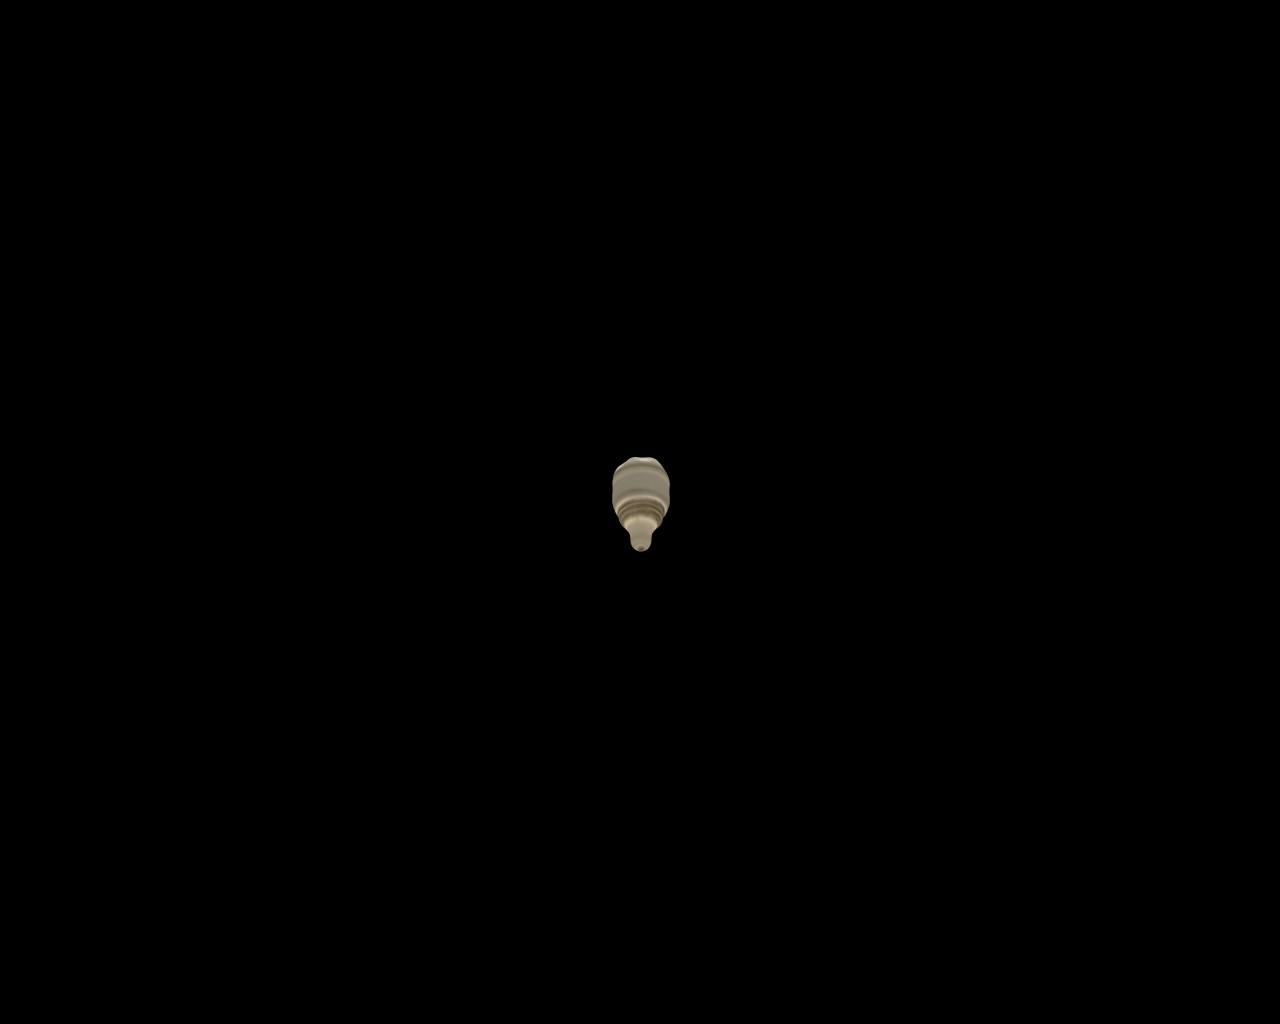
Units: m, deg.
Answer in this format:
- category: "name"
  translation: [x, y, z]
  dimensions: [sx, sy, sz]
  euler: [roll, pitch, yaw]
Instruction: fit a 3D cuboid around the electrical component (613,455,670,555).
- category: "electrical component"
  translation: [0.001, -0.003, 0.650]
  dimensions: [0.035, 0.061, 0.035]
  euler: [0, -35, 0]
